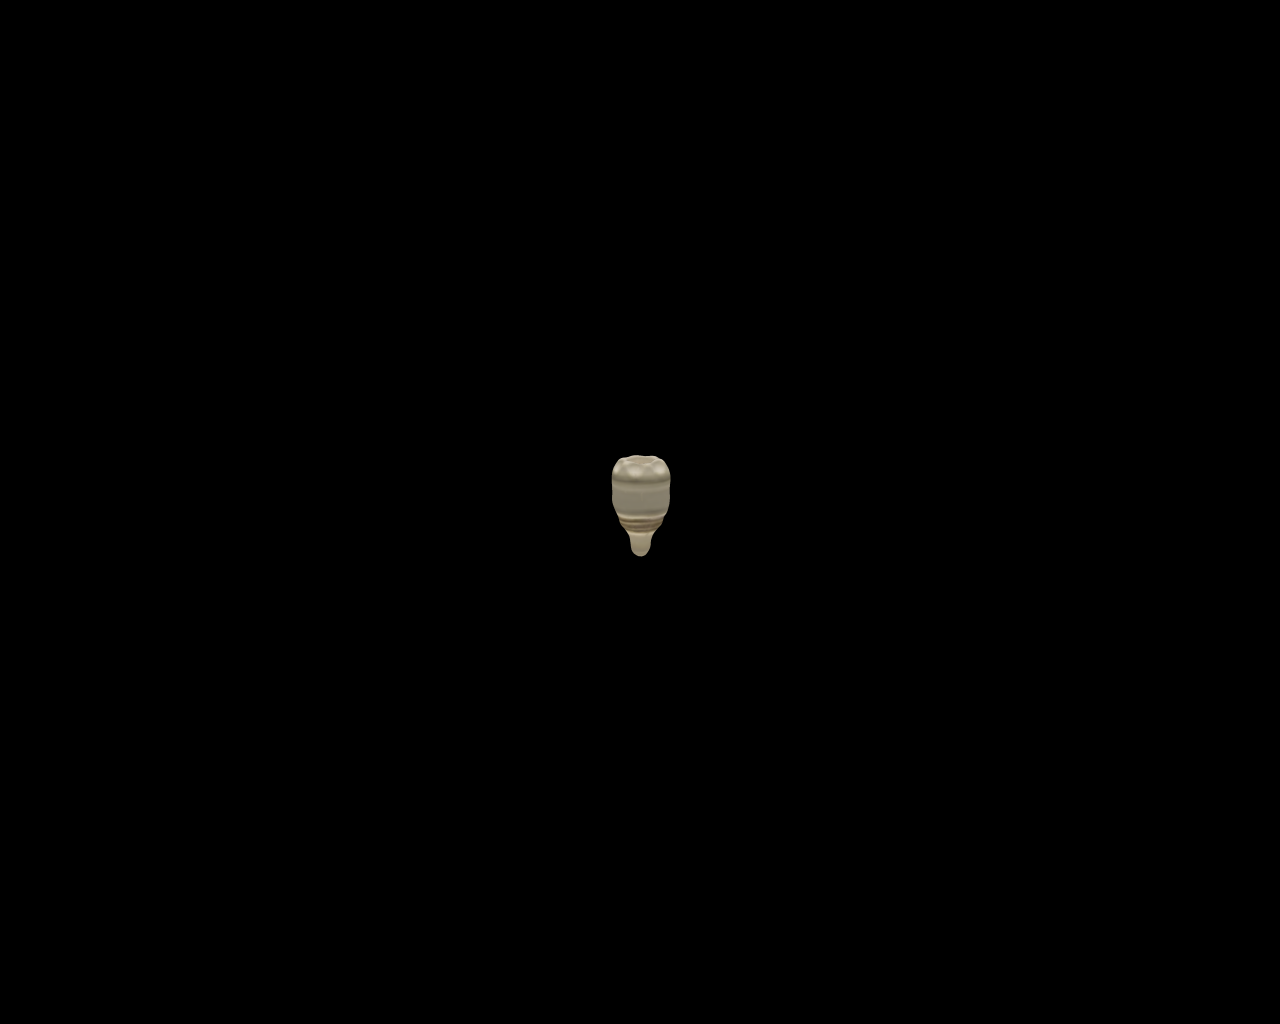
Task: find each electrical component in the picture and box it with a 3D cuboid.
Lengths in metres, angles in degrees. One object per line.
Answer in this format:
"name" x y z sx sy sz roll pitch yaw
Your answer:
"electrical component" 0.001 -0.003 0.650 0.035 0.061 0.035 0 13 0
